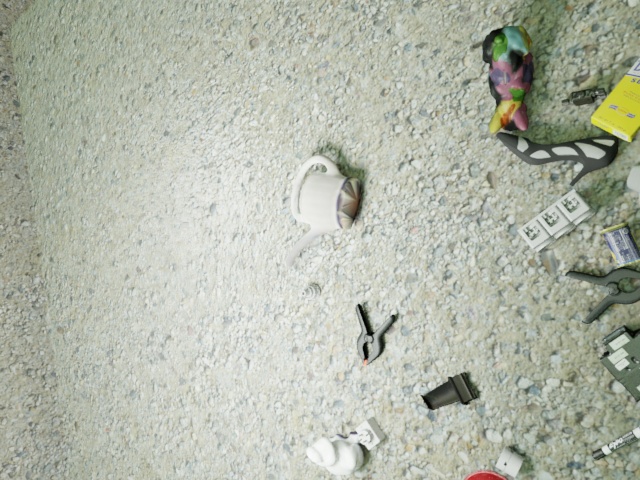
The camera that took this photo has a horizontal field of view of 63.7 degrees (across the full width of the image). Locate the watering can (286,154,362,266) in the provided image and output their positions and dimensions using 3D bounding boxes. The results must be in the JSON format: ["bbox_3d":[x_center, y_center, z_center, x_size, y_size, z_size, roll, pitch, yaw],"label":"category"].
[{"bbox_3d":[0.005,-0.076,1.516,0.225,0.104,0.347,11,93,33],"label":"watering can"}]

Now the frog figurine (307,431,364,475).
[{"bbox_3d":[0.041,0.599,1.420,0.137,0.159,0.123,0,90,33],"label":"frog figurine"}]
